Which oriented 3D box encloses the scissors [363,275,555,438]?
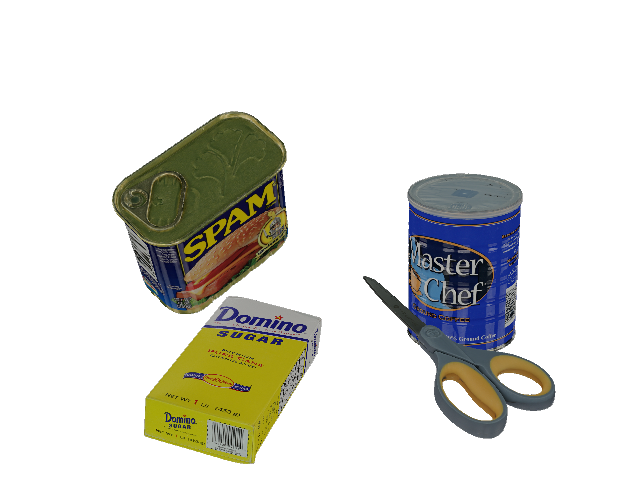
[{"bbox_3d":[0.105,0.077,0.805,0.096,0.016,0.202,-4,32,-14],"label":"scissors"}]

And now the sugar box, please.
[{"bbox_3d":[-0.068,0.110,0.894,0.093,0.048,0.176,13,30,12],"label":"sugar box"}]

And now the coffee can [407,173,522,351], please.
[{"bbox_3d":[0.131,0.020,0.983,0.103,0.140,0.103,-2,22,0],"label":"coffee can"}]

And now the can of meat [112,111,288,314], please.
[{"bbox_3d":[-0.067,-0.014,0.642,0.102,0.057,0.084,-38,-28,-21],"label":"can of meat"}]
